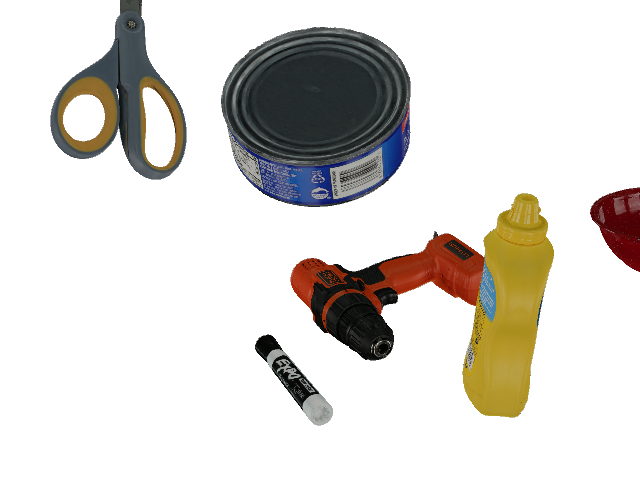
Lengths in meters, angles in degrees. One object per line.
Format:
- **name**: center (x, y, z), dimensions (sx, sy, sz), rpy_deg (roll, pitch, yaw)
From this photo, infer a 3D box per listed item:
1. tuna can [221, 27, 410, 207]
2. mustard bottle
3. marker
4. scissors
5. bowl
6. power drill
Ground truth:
- **tuna can**: center (-0.001, -0.057, 0.492), dimensions (0.086, 0.086, 0.034), rpy_deg (0, -37, 7)
- **mustard bottle**: center (0.161, 0.049, 0.907), dimensions (0.058, 0.192, 0.096), rpy_deg (5, 29, 2)
- **marker**: center (-0.023, 0.105, 0.829), dimensions (0.020, 0.020, 0.121), rpy_deg (0, 21, -25)
- **scissors**: center (-0.143, -0.132, 0.705), dimensions (0.096, 0.202, 0.016), rpy_deg (-10, -14, -27)
- **bowl**: center (0.361, -0.005, 1.104), dimensions (0.162, 0.055, 0.162), rpy_deg (-3, 23, 1)
- **power drill**: center (0.082, 0.054, 1.092), dimensions (0.187, 0.057, 0.185), rpy_deg (-12, 27, -21)
